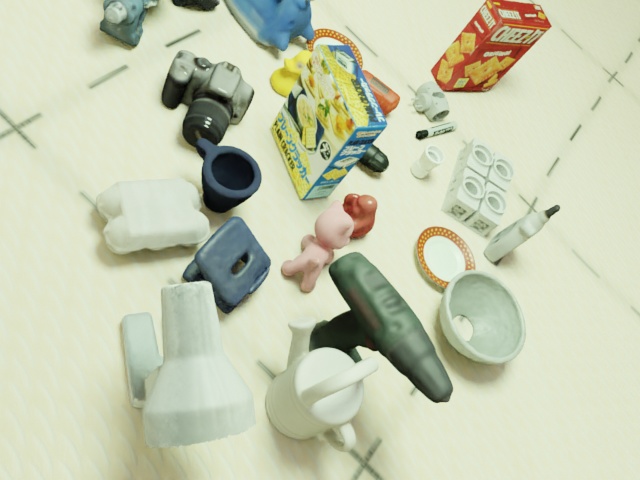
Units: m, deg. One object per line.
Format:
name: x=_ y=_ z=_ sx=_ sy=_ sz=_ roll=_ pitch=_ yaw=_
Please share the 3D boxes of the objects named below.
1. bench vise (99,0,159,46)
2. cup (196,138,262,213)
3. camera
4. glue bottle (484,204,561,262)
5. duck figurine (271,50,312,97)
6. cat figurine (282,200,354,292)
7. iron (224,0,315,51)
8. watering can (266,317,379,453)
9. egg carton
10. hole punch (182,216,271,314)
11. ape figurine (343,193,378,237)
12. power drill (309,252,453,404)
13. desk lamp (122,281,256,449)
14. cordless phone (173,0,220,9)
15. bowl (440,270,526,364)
bench vise: x=-0.279 y=-0.436 z=0.928 sx=0.122 sy=0.219 sz=0.207 roll=8 pitch=60 yaw=-23
cup: x=-0.156 y=-0.093 z=0.882 sx=0.118 sy=0.094 sz=0.092 roll=45 pitch=53 yaw=1
camera: x=-0.189 y=-0.227 z=0.935 sx=0.143 sy=0.100 sz=0.137 roll=23 pitch=55 yaw=-15
glue bottle: x=0.383 y=-0.020 z=1.073 sx=0.037 sy=0.173 sz=0.078 roll=46 pitch=53 yaw=3
duck figurine: x=-0.032 y=-0.317 z=1.075 sx=0.105 sy=0.086 sz=0.077 roll=-3 pitch=65 yaw=-29
cat figurine: x=0.008 y=0.003 z=0.900 sx=0.067 sy=0.117 sz=0.128 roll=36 pitch=53 yaw=-5
iron: x=-0.108 y=-0.496 z=1.100 sx=0.258 sy=0.141 sz=0.119 roll=50 pitch=53 yaw=5
watering can: x=0.002 y=0.187 z=0.748 sx=0.173 sy=0.193 sz=0.101 roll=46 pitch=53 yaw=2
egg carton: x=-0.238 y=-0.034 z=0.822 sx=0.151 sy=0.069 sz=0.107 roll=-9 pitch=68 yaw=-31
hole punch: x=-0.126 y=0.035 z=0.829 sx=0.101 sy=0.091 sz=0.109 roll=40 pitch=53 yaw=-2
ape figurine: x=0.067 y=-0.048 z=0.975 sx=0.076 sy=0.092 sz=0.078 roll=33 pitch=54 yaw=-8
power drill: x=0.068 y=0.140 z=0.799 sx=0.076 sy=0.208 sz=0.229 roll=-21 pitch=75 yaw=-34
desk lamp: x=-0.163 y=0.147 z=0.671 sx=0.118 sy=0.213 sz=0.203 roll=-4 pitch=66 yaw=-29
cordless phone: x=-0.219 y=-0.530 z=1.033 sx=0.094 sy=0.184 sz=0.147 roll=-18 pitch=73 yaw=-33
bowl: x=0.266 y=0.140 z=0.986 sx=0.168 sy=0.074 sz=0.167 roll=13 pitch=59 yaw=-21
